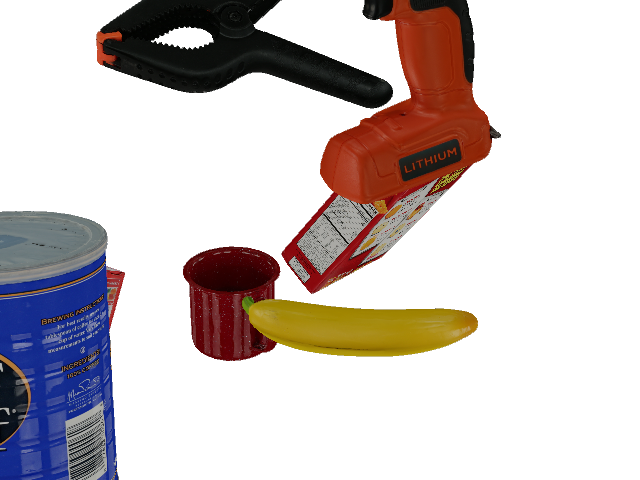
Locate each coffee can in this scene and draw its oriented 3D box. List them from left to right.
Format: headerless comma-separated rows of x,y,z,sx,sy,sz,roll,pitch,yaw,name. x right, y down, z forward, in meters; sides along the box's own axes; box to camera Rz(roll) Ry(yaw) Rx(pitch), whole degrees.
-0.156,0.065,0.540,0.103,0.140,0.103,0,17,0,coffee can

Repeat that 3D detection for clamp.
-0.056,-0.147,0.784,0.209,0.164,0.036,-17,-27,-18,clamp

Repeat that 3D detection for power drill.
0.032,-0.117,0.589,0.184,0.188,0.057,-20,36,-22,power drill

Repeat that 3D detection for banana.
0.025,0.066,0.853,0.198,0.037,0.069,6,29,9,banana

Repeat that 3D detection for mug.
-0.078,0.067,1.030,0.093,0.081,0.117,-21,35,-36,mug

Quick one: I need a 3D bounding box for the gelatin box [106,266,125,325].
-0.198,0.046,0.803,0.089,0.073,0.030,18,4,25,gelatin box

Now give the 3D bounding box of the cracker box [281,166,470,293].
0.070,-0.045,1.248,0.163,0.072,0.214,-25,-19,-51,cracker box
